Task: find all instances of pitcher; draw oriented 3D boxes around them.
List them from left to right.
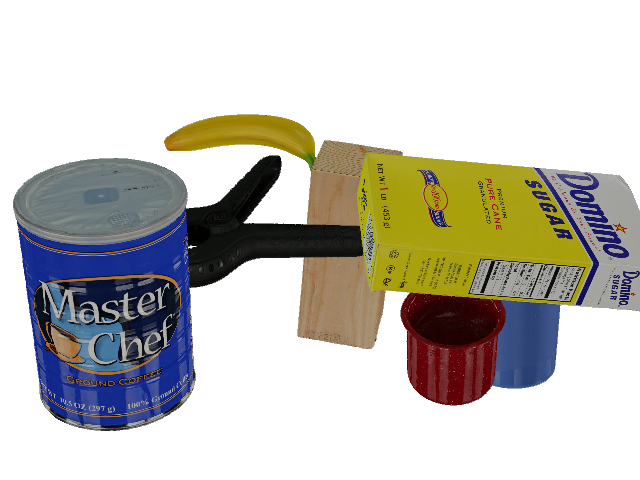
[{"bbox_3d":[0.250,0.055,1.340,0.149,0.243,0.145,1,22,13],"label":"pitcher"}]

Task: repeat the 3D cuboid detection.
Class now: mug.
[{"bbox_3d":[0.120,0.087,0.980,0.093,0.081,0.117,-2,39,2],"label":"mug"}]

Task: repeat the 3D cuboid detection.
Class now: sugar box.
[{"bbox_3d":[0.115,-0.007,0.674,0.176,0.048,0.093,2,43,-6],"label":"sugar box"}]

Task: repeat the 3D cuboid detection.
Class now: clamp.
[{"bbox_3d":[-0.082,-0.010,0.886,0.209,0.036,0.165,-16,35,-19],"label":"clamp"}]

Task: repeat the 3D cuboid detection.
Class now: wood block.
[{"bbox_3d":[0.032,0.005,1.187,0.090,0.206,0.090,9,26,7],"label":"wood block"}]

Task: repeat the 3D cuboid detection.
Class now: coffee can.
[{"bbox_3d":[-0.132,0.033,0.671,0.103,0.140,0.103,1,29,-1],"label":"coffee can"}]

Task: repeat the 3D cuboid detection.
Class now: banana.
[{"bbox_3d":[-0.088,-0.125,1.288,0.198,0.037,0.069,8,40,15],"label":"banana"}]
